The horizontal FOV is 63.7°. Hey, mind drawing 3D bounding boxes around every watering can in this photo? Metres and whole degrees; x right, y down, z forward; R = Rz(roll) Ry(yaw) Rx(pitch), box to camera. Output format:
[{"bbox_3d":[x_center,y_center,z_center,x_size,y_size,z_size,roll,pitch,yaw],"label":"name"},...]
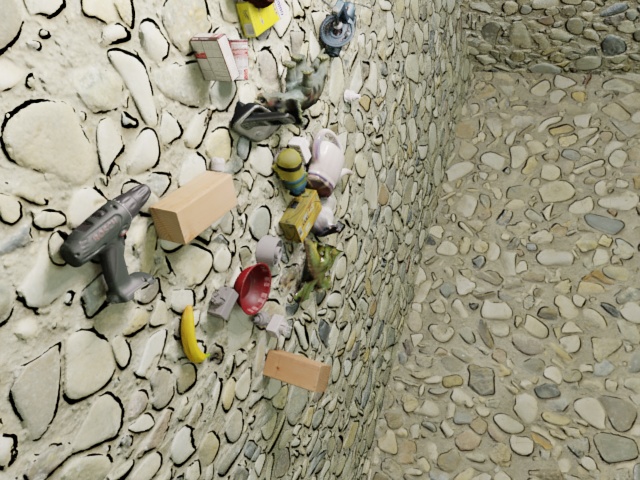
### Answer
[{"bbox_3d":[0.040,-0.252,1.874,0.104,0.227,0.342,11,-19,27],"label":"watering can"}]

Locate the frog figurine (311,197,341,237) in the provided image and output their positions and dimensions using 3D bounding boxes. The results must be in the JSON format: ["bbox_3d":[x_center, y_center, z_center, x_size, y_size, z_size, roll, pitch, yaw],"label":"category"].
[{"bbox_3d":[0.006,-0.095,1.896,0.121,0.161,0.137,-30,-17,25],"label":"frog figurine"}]

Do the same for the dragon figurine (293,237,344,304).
[{"bbox_3d":[-0.027,0.122,1.867,0.123,0.243,0.407,20,-1,23],"label":"dragon figurine"}]
